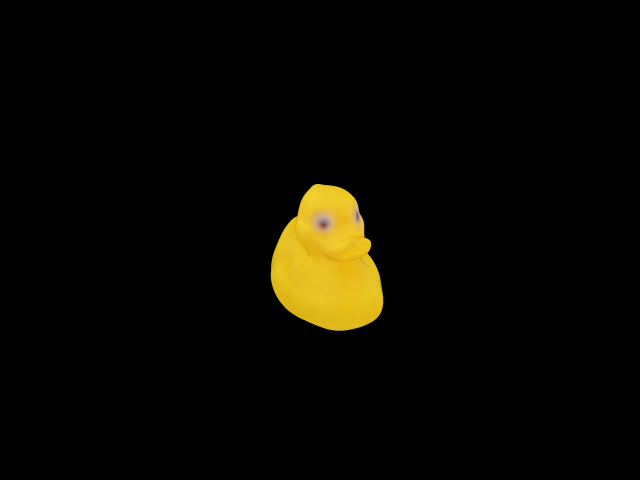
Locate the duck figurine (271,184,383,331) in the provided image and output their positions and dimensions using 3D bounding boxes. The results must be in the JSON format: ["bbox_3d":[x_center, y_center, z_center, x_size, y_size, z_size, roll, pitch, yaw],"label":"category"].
[{"bbox_3d":[0.004,0.001,0.400,0.078,0.086,0.104,-14,32,-23],"label":"duck figurine"}]
